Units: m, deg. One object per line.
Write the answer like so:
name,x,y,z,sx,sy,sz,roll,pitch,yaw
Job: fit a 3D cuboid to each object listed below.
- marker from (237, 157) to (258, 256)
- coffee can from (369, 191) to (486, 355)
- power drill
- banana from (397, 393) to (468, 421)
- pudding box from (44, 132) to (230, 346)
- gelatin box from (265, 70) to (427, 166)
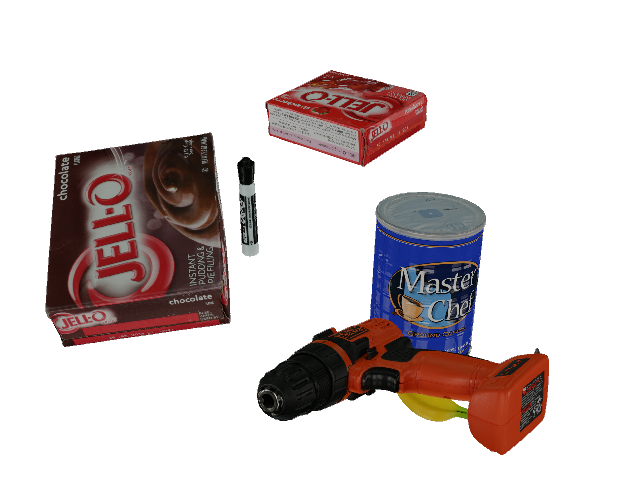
marker,-0.079,-0.037,1.164,0.020,0.121,0.020,0,35,0
coffee can,0.100,0.037,1.021,0.103,0.140,0.103,2,24,-1
power drill,0.067,0.110,0.819,0.188,0.057,0.184,10,17,30
banana,0.114,0.160,1.246,0.069,0.037,0.198,9,22,-20
pudding box,-0.097,-0.002,0.572,0.090,0.113,0.039,-8,-42,-1
gelatin box,0.018,-0.088,0.748,0.089,0.030,0.073,21,38,36
